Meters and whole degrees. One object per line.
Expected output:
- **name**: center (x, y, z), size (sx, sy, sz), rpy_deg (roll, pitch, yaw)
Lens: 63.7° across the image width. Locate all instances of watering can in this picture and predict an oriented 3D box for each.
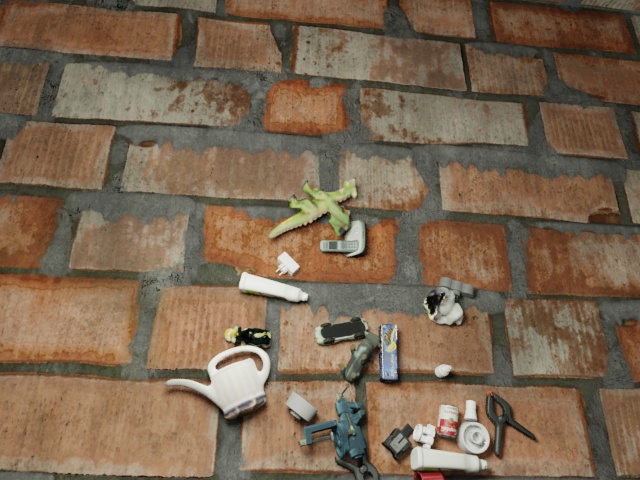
- **watering can**: center (-0.321, 0.497, 1.736), size (0.349, 0.227, 0.102), rpy_deg (-20, -20, -16)

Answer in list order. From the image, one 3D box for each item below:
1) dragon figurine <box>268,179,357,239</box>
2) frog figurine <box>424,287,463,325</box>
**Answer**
- **dragon figurine**: center (0.006, -0.102, 2.024), size (0.244, 0.417, 0.119), rpy_deg (29, -25, 17)
- **frog figurine**: center (0.479, 0.255, 1.966), size (0.158, 0.138, 0.123), rpy_deg (21, -7, -35)
